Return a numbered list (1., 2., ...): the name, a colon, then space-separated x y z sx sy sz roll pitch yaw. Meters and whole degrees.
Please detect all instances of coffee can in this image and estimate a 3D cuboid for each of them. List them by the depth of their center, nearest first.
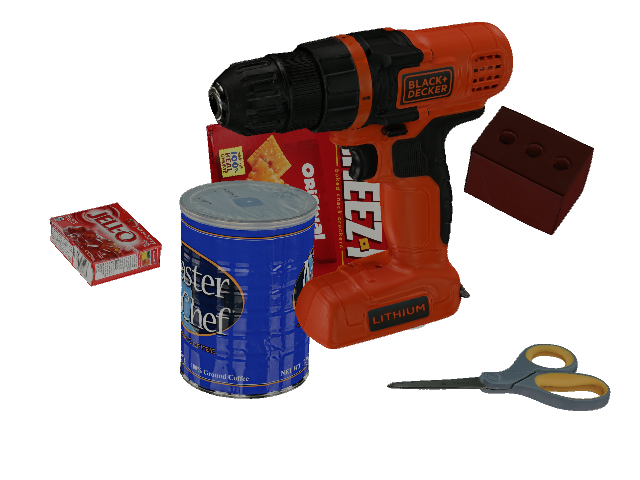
1. coffee can: -0.056 0.035 0.816 0.103 0.140 0.103 2 19 -1

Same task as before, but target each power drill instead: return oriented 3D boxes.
1. power drill: 0.024 -0.031 0.626 0.184 0.188 0.057 -12 33 -22

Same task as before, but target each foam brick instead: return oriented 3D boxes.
1. foam brick: 0.154 -0.051 0.791 0.078 0.053 0.051 28 -31 17

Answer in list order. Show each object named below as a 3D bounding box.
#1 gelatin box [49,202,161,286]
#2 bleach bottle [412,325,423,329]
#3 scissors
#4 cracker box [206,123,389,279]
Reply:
1. gelatin box: -0.203 0.001 1.007 0.073 0.030 0.089 -16 39 -34
2. bleach bottle: 0.095 -0.030 1.229 0.068 0.251 0.103 -2 21 -24
3. scissors: 0.156 0.116 0.950 0.201 0.016 0.096 8 27 -4
4. cracker box: -0.005 -0.036 1.041 0.214 0.164 0.071 3 12 33
